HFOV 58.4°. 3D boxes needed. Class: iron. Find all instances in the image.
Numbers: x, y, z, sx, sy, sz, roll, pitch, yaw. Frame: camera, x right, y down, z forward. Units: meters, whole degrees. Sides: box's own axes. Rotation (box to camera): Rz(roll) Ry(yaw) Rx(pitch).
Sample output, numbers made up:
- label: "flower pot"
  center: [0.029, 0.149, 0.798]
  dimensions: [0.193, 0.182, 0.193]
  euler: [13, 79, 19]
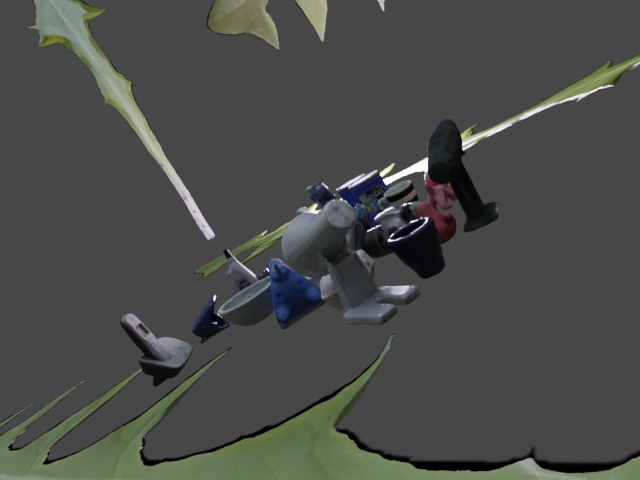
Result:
- label: "iron"
  center: [-0.074, 0.097, 1.269]
  dimensions: [0.118, 0.141, 0.258]
  euler: [-32, 9, -5]

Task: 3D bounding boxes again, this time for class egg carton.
- label: "egg carton"
  center: [0.059, 0.079, 1.162]
  dimensions: [0.107, 0.069, 0.150]
  euler: [-28, 10, 17]

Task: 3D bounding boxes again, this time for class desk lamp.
- label: "desk lamp"
  center: [0.042, 0.034, 1.003]
  dimensions: [0.118, 0.213, 0.202]
  euler: [-36, 11, -28]

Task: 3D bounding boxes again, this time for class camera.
- label: "camera"
  center: [0.162, -0.022, 1.281]
  dimensions: [0.136, 0.101, 0.143]
  euler: [-24, 12, 37]

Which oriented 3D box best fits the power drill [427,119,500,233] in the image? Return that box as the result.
- label: "power drill"
  center: [0.279, -0.130, 1.145]
  dimensions: [0.075, 0.208, 0.230]
  euler: [-26, 10, 27]

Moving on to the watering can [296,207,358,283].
- label: "watering can"
  center: [0.011, 0.005, 1.321]
  dimensions: [0.173, 0.194, 0.100]
  euler: [-37, 11, -35]

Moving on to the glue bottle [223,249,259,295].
- label: "glue bottle"
  center: [-0.229, 0.101, 1.641]
  dimensions: [0.078, 0.173, 0.037]
  euler: [-30, 10, 6]

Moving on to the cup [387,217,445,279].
- label: "cup"
  center: [0.182, 0.016, 1.028]
  dimensions: [0.091, 0.095, 0.118]
  euler: [-28, 10, 18]

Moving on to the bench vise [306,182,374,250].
- label: "bench vise"
  center: [0.046, -0.057, 1.461]
  dimensions: [0.121, 0.220, 0.207]
  euler: [-27, 10, 20]

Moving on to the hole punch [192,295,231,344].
- label: "hole punch"
  center: [-0.300, 0.211, 1.539]
  dimensions: [0.101, 0.091, 0.108]
  euler: [-31, 9, -2]

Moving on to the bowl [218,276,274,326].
- label: "bowl"
  center: [-0.162, 0.162, 1.410]
  dimensions: [0.167, 0.075, 0.167]
  euler: [-30, 9, 6]

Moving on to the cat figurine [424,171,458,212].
- label: "cat figurine"
  center: [0.293, -0.141, 1.441]
  dimensions: [0.067, 0.118, 0.128]
  euler: [-23, 12, 38]

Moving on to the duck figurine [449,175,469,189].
- label: "duck figurine"
  center: [0.362, -0.194, 1.606]
  dimensions: [0.077, 0.086, 0.104]
  euler: [-33, 9, -13]

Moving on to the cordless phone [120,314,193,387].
- label: "cordless phone"
  center: [-0.399, 0.243, 1.388]
  dimensions: [0.094, 0.185, 0.147]
  euler: [-30, 9, 7]

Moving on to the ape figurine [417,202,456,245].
- label: "ape figurine"
  center: [0.231, -0.038, 1.170]
  dimensions: [0.077, 0.092, 0.076]
  euler: [-26, 10, 25]
